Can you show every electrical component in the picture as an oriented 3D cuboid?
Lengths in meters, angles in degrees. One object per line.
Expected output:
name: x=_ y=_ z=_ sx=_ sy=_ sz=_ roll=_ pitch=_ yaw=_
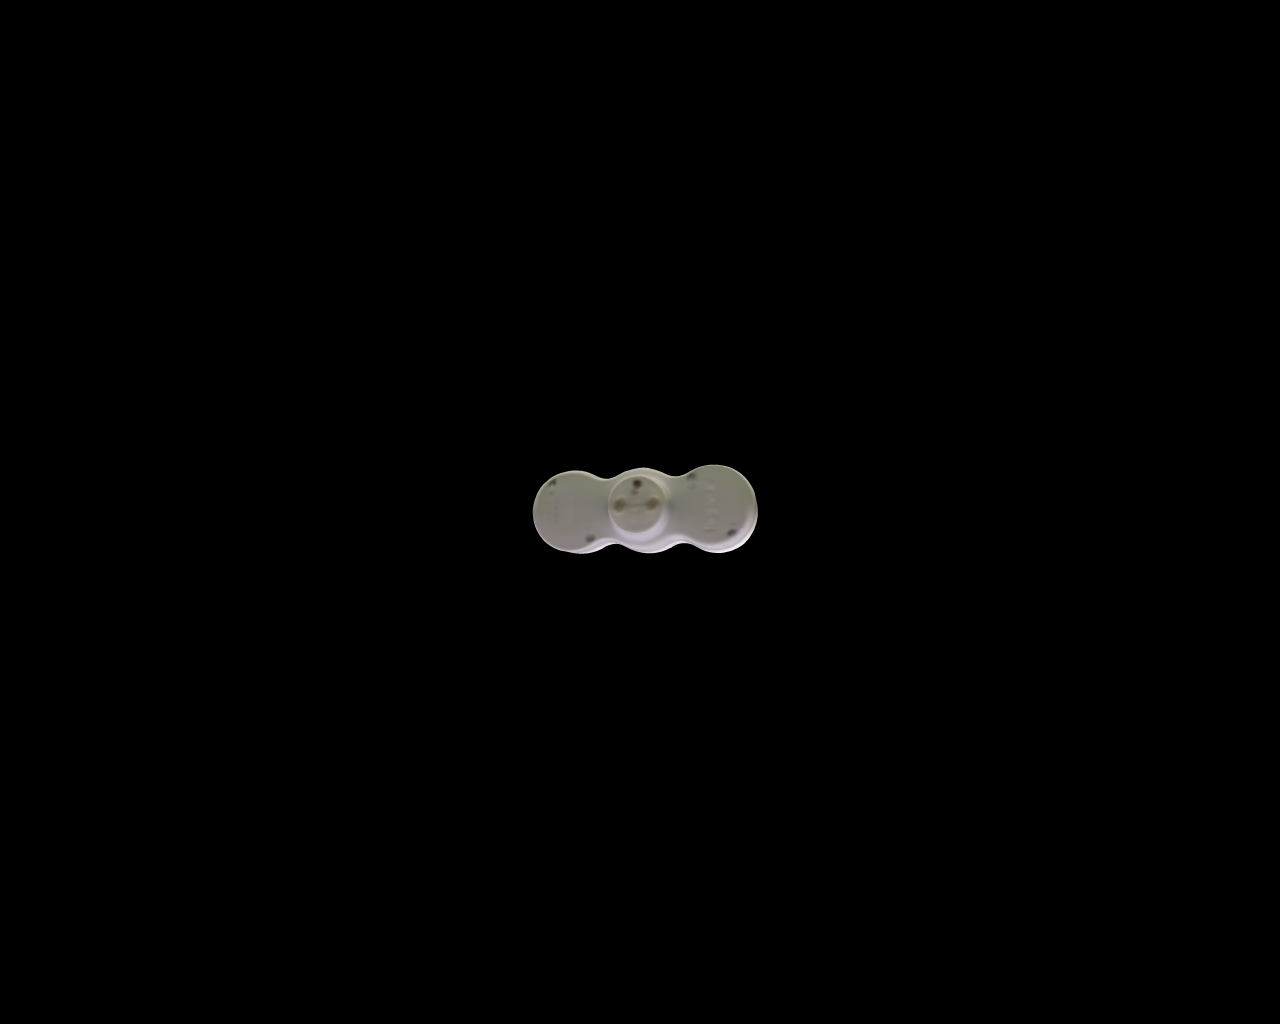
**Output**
electrical component: x=0.001 y=-0.003 z=0.650 sx=0.138 sy=0.052 sz=0.073 roll=-1 pitch=-7 yaw=9
